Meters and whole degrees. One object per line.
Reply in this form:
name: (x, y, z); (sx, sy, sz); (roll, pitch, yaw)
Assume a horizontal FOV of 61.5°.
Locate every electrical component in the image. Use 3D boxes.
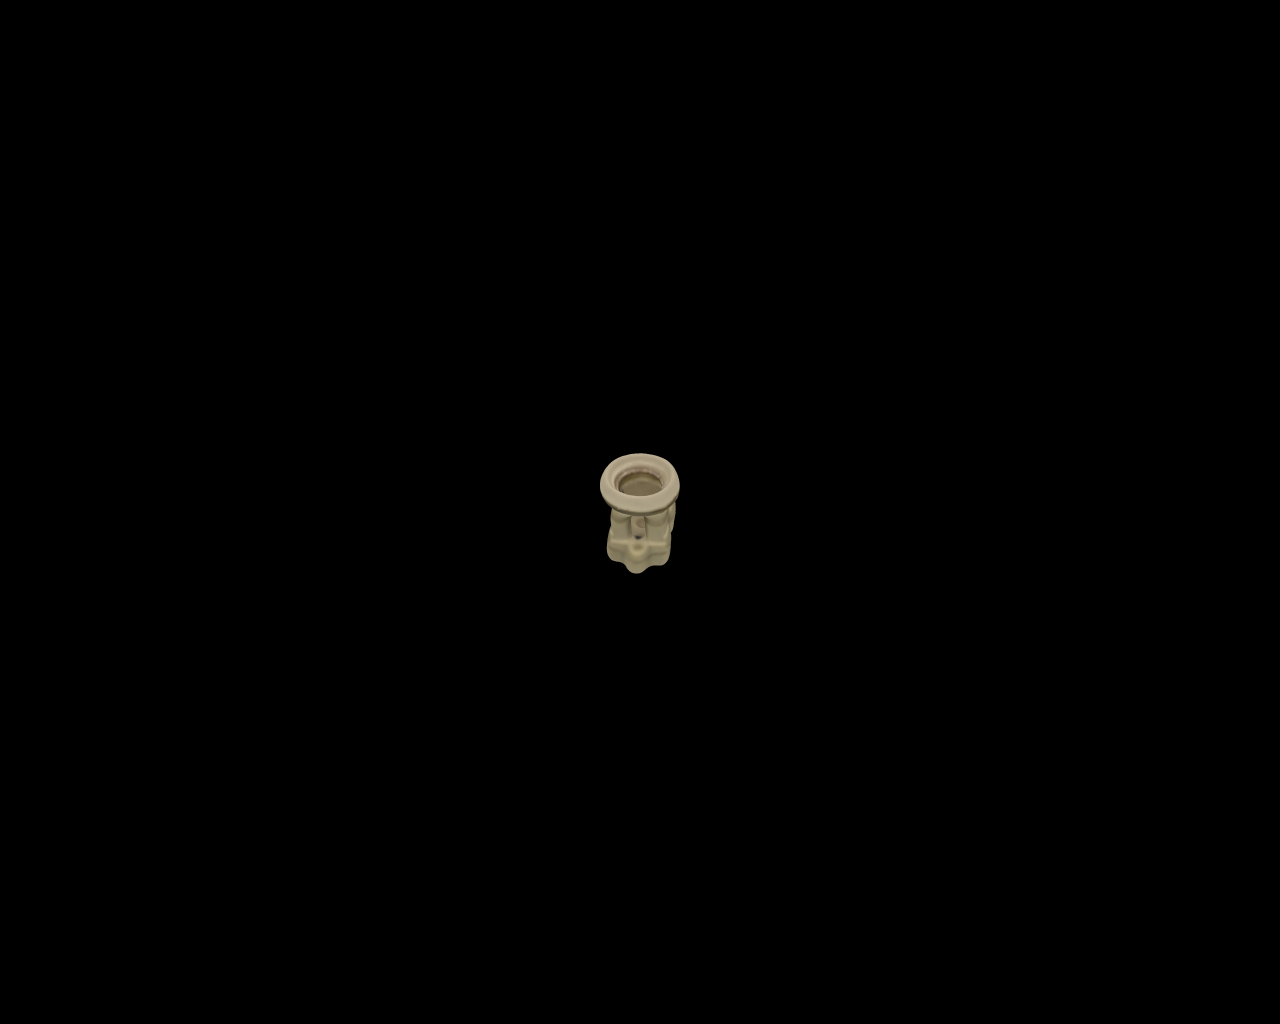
electrical component: (0.001, -0.003, 0.650); (0.048, 0.055, 0.066); (4, 44, 4)
